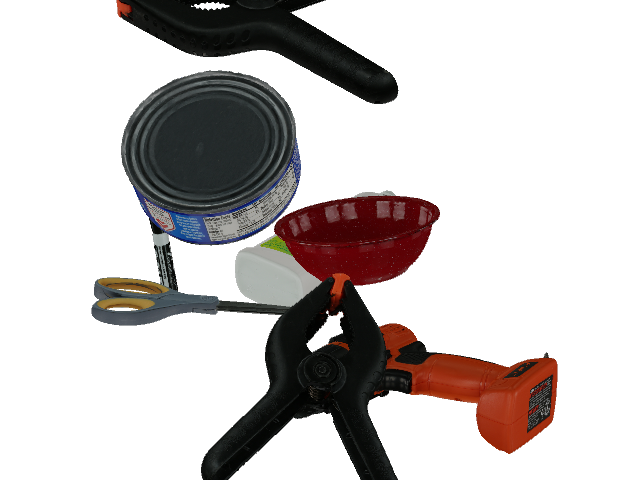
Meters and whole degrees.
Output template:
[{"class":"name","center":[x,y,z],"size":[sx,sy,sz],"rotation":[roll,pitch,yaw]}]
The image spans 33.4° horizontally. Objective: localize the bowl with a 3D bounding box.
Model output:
[{"class":"bowl","center":[0.038,0.003,1.037],"size":[0.162,0.055,0.162],"rotation":[-7,17,2]}]

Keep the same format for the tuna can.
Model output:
[{"class":"tuna can","center":[-0.053,-0.041,0.529],"size":[0.086,0.086,0.034],"rotation":[0,-32,7]}]

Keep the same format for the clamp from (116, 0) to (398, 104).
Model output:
[{"class":"clamp","center":[-0.039,-0.155,0.744],"size":[0.210,0.164,0.036],"rotation":[0,-42,-3]}]

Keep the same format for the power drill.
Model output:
[{"class":"power drill","center":[0.079,0.115,0.846],"size":[0.188,0.057,0.184],"rotation":[10,16,32]}]

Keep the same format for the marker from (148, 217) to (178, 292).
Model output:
[{"class":"marker","center":[-0.173,0.019,1.185],"size":[0.020,0.121,0.020],"rotation":[-5,25,2]}]

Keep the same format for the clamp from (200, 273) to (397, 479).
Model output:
[{"class":"clamp","center":[-0.010,0.095,0.675],"size":[0.120,0.171,0.039],"rotation":[7,-42,-8]}]

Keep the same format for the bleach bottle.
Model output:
[{"class":"bleach bottle","center":[0.012,-0.002,1.299],"size":[0.103,0.068,0.250],"rotation":[20,36,29]}]

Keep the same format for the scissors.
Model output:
[{"class":"scissors","center":[-0.114,0.063,0.951],"size":[0.202,0.016,0.096],"rotation":[9,19,12]}]
